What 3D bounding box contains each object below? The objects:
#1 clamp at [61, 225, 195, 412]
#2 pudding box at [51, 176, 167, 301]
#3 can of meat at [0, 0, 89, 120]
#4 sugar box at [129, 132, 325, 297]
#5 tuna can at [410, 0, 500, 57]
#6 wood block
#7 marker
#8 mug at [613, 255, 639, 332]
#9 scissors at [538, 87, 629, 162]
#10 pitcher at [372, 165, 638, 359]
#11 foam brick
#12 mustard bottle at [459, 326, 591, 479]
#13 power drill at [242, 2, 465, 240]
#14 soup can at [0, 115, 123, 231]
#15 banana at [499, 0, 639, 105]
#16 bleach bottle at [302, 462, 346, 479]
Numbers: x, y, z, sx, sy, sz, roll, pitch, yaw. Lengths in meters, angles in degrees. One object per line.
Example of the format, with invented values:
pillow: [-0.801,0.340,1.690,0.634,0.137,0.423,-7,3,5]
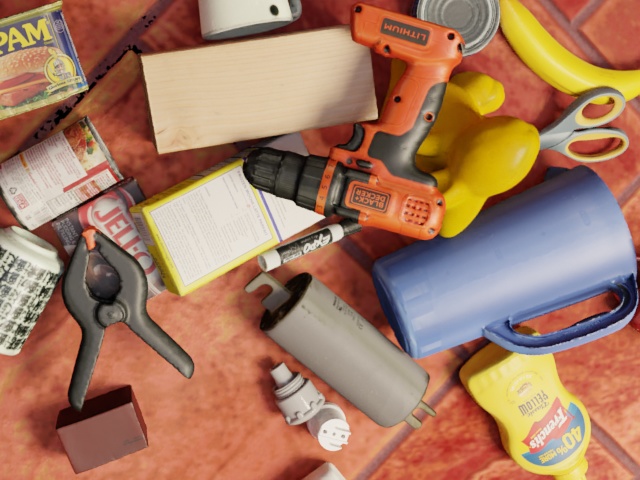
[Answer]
clamp: [-0.202,0.075,0.995,0.120,0.039,0.171,-25,99,-13]
pudding box: [-0.192,0.008,1.026,0.090,0.039,0.113,-29,106,-7]
can of meat: [-0.270,-0.162,0.968,0.102,0.057,0.084,-19,107,-8]
sugar box: [-0.082,-0.028,1.021,0.176,0.048,0.093,-29,106,-23]
tuna can: [0.133,-0.222,1.050,0.086,0.034,0.086,-1,101,-4]
wood block: [-0.059,-0.144,1.000,0.206,0.090,0.091,-10,103,-10]
marker: [-0.007,0.001,1.056,0.120,0.020,0.020,-23,106,-28]
mug: [0.366,0.066,1.140,0.117,0.093,0.081,37,97,13]
scissors: [0.226,-0.116,1.089,0.201,0.016,0.096,2,129,-12]
pitcher: [0.185,0.036,1.063,0.242,0.149,0.145,-22,107,-4]
foam brick: [-0.214,0.186,1.051,0.078,0.051,0.053,-19,105,-8]
mustard bottle: [0.235,0.193,1.145,0.096,0.058,0.191,-35,106,-5]
power drill: [0.038,-0.108,0.940,0.184,0.057,0.188,16,95,3]
soup can: [-0.243,-0.061,0.987,0.102,0.068,0.068,-30,105,-5]
banana: [0.257,-0.184,1.091,0.197,0.037,0.069,19,80,-16]
bleach bottle: [-0.060,0.345,1.105,0.251,0.068,0.102,-38,90,-1]
